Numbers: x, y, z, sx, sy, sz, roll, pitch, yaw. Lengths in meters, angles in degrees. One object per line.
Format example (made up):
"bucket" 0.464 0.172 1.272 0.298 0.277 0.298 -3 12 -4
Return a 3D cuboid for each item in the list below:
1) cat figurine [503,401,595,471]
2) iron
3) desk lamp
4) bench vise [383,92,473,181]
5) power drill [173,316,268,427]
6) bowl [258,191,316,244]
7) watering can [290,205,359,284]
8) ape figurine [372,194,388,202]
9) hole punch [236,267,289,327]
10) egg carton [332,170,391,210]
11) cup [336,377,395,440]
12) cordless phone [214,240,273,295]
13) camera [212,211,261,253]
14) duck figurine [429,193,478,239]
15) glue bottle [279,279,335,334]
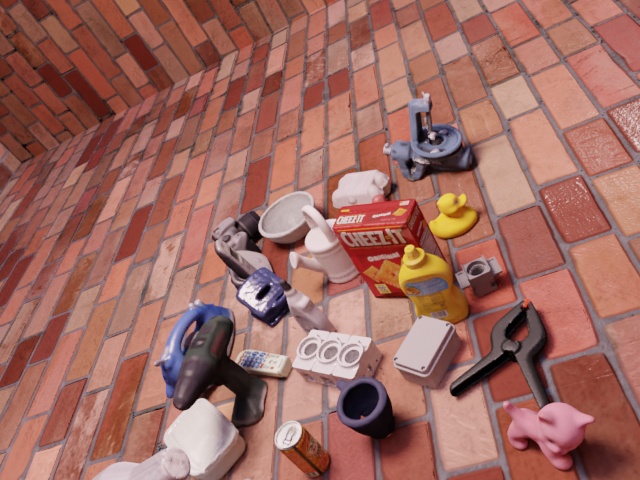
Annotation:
"cat figurine" 0.317 0.260 0.803 0.127 0.118 0.067 13 56 46
"iron" -0.284 0.223 1.298 0.118 0.142 0.258 -11 41 29
"desk lamp" -0.249 0.433 0.963 0.203 0.214 0.118 -25 36 12
"bench vise" 0.235 -0.238 1.360 0.207 0.220 0.121 -16 39 23
"power drill" -0.189 0.270 1.110 0.075 0.209 0.229 -19 38 20
"bowl" -0.073 -0.046 1.504 0.167 0.075 0.167 -21 37 17
"watering can" 0.013 0.005 1.273 0.100 0.195 0.173 10 54 44
"ape figurine" 0.152 -0.070 1.340 0.077 0.092 0.076 -4 45 35
"hole punch" -0.122 0.128 1.325 0.100 0.091 0.109 18 60 48
"egg carton" 0.104 -0.121 1.456 0.149 0.070 0.107 -4 45 35
"cup" 0.079 0.290 0.975 0.092 0.095 0.117 -44 37 -14
"cordless phone" -0.195 0.046 1.396 0.094 0.186 0.147 -33 36 2
"camera" -0.213 -0.018 1.558 0.137 0.101 0.142 -42 36 -11
"duck figurine" 0.279 -0.059 1.232 0.104 0.086 0.077 -29 36 8
"glue bottle" -0.036 0.138 1.175 0.077 0.174 0.037 8 53 43
